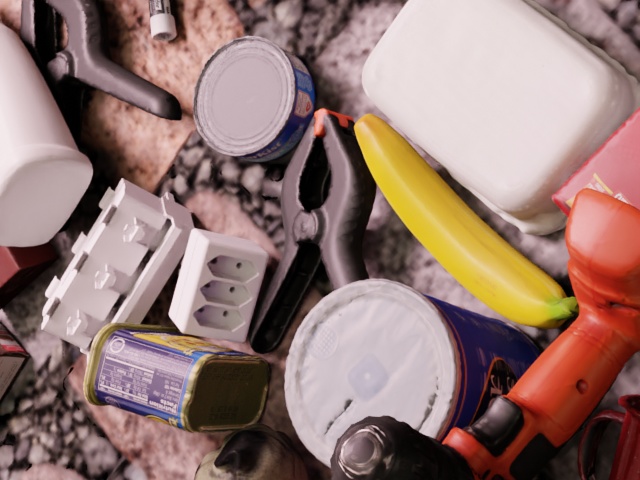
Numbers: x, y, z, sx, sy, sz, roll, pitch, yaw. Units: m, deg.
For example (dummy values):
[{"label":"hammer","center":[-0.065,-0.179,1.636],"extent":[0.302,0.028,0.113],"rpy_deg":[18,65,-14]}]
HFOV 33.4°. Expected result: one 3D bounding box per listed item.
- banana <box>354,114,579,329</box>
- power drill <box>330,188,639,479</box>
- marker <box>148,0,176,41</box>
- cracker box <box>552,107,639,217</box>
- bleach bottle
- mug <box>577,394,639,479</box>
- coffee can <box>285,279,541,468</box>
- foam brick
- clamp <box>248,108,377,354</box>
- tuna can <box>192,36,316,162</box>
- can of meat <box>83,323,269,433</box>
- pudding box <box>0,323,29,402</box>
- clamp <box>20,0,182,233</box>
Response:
[{"label":"banana","center":[0.090,-0.005,0.653],"extent":[0.037,0.069,0.198],"rpy_deg":[-31,54,-21]},{"label":"power drill","center":[0.092,0.070,0.494],"extent":[0.057,0.184,0.187],"rpy_deg":[36,82,34]},{"label":"marker","center":[-0.127,-0.214,0.829],"extent":[0.020,0.020,0.121],"rpy_deg":[-14,77,27]},{"label":"cracker box","center":[0.254,-0.036,0.545],"extent":[0.214,0.072,0.164],"rpy_deg":[-48,64,23]},{"label":"bleach bottle","center":[-0.255,-0.119,0.834],"extent":[0.103,0.067,0.251],"rpy_deg":[-50,53,35]},{"label":"mug","center":[0.186,0.132,0.569],"extent":[0.117,0.093,0.081],"rpy_deg":[19,98,48]},{"label":"coffee can","center":[0.060,0.084,0.606],"extent":[0.103,0.140,0.103],"rpy_deg":[-9,74,31]},{"label":"foam brick","center":[-0.258,0.019,0.847],"extent":[0.078,0.053,0.051],"rpy_deg":[-38,83,23]},{"label":"clamp","center":[-0.005,0.001,0.717],"extent":[0.120,0.039,0.171],"rpy_deg":[-13,69,39]},{"label":"tuna can","center":[-0.046,-0.099,0.759],"extent":[0.086,0.033,0.086],"rpy_deg":[-4,81,29]},{"label":"can of meat","center":[-0.093,0.094,0.722],"extent":[0.084,0.102,0.057],"rpy_deg":[12,89,28]},{"label":"pudding box","center":[-0.301,0.110,0.874],"extent":[0.090,0.039,0.113],"rpy_deg":[40,106,26]},{"label":"clamp","center":[-0.185,-0.132,0.837],"extent":[0.165,0.036,0.210],"rpy_deg":[-30,68,33]}]
